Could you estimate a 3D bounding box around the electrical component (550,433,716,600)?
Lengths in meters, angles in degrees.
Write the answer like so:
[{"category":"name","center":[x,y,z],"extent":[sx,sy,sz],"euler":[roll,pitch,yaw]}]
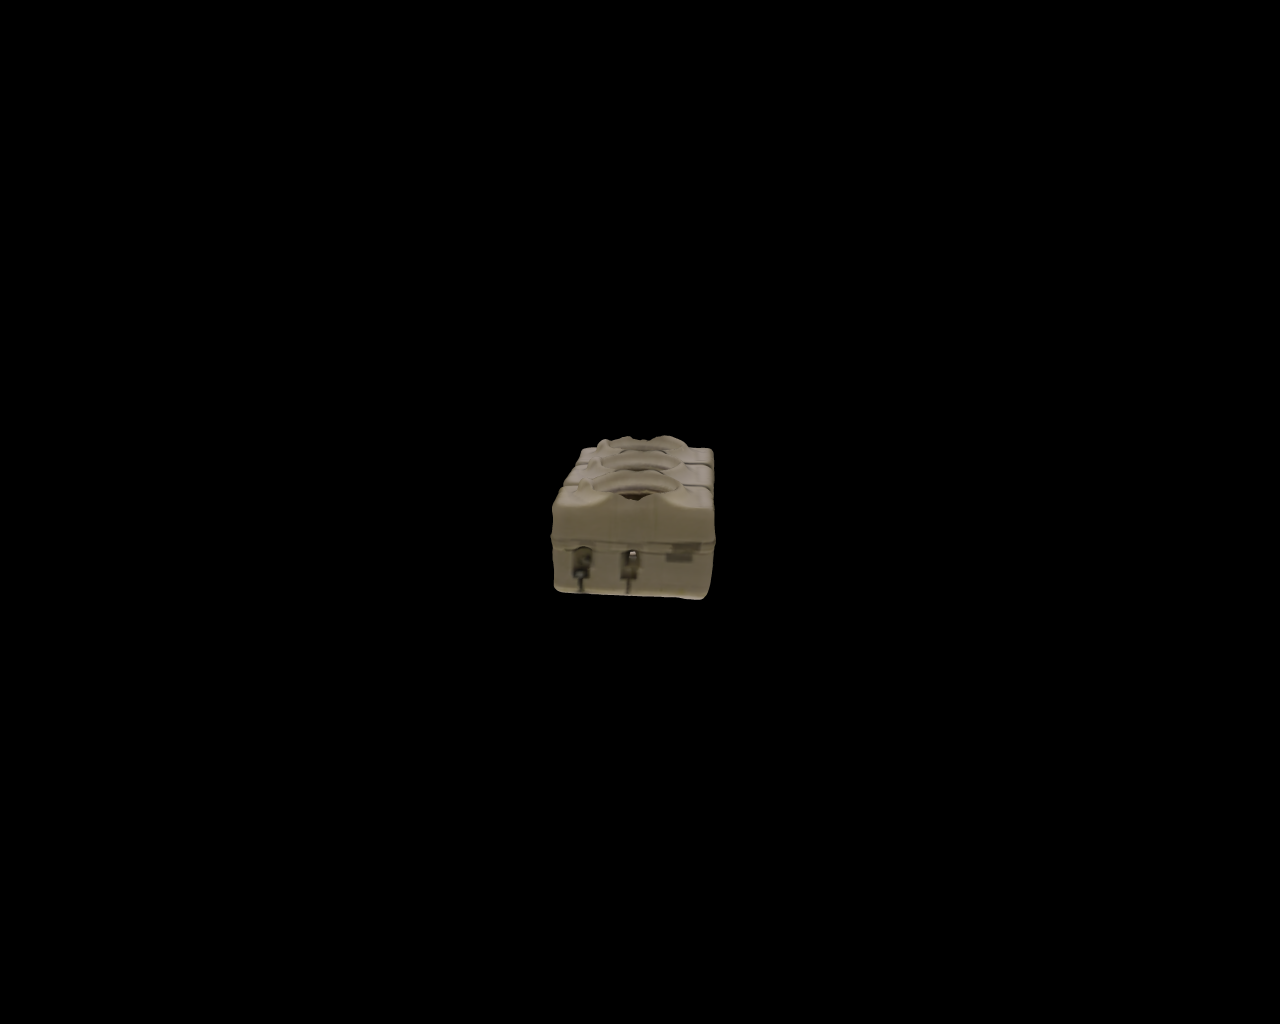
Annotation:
[{"category":"electrical component","center":[0.001,-0.003,0.650],"extent":[0.089,0.061,0.150],"euler":[1,16,4]}]
